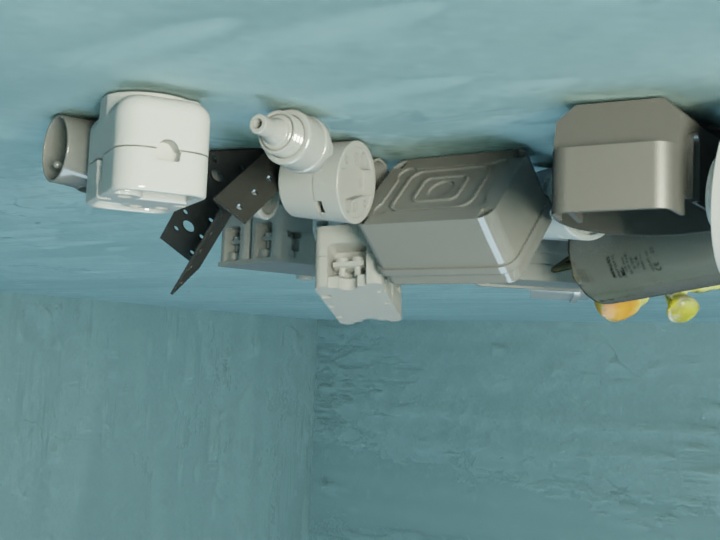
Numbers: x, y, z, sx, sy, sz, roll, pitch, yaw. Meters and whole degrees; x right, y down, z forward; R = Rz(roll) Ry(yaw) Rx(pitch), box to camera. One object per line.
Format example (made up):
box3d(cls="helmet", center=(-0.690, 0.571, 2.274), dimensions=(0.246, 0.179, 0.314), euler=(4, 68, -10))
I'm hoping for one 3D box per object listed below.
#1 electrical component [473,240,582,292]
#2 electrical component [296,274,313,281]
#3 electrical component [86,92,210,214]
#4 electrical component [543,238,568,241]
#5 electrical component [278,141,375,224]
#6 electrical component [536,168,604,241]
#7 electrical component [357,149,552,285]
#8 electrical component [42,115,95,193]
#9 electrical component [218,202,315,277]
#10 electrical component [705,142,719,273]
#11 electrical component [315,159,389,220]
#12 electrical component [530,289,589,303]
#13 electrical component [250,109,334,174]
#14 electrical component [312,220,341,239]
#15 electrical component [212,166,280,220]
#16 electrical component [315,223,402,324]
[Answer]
box3d(cls="electrical component", center=(0.150, -0.024, 0.900), dimensions=(0.113, 0.078, 0.057), euler=(3, 172, -11))
box3d(cls="electrical component", center=(-0.057, -0.020, 1.128), dimensions=(0.043, 0.062, 0.043), euler=(3, 175, 0))
box3d(cls="electrical component", center=(-0.125, -0.069, 0.630), dimensions=(0.054, 0.059, 0.095), euler=(5, 174, -25))
box3d(cls="electrical component", center=(0.146, -0.046, 0.848), dimensions=(0.081, 0.043, 0.043), euler=(4, 175, -11))
box3d(cls="electrical component", center=(-0.023, -0.059, 0.724), dimensions=(0.047, 0.055, 0.055), euler=(4, 176, 27))
box3d(cls="electrical component", center=(0.147, -0.048, 0.766), dimensions=(0.055, 0.055, 0.047), euler=(5, 178, -28))
box3d(cls="electrical component", center=(0.065, -0.034, 0.736), dimensions=(0.113, 0.078, 0.057), euler=(-1, 130, 38))
box3d(cls="electrical component", center=(-0.171, -0.071, 0.710), dimensions=(0.077, 0.044, 0.079), euler=(6, 173, -37))
box3d(cls="electrical component", center=(-0.030, -0.027, 1.048), dimensions=(0.186, 0.060, 0.105), euler=(6, 174, -37))
box3d(cls="electrical component", center=(0.216, -0.039, 0.558), dimensions=(0.060, 0.108, 0.108), euler=(6, 178, 35))
box3d(cls="electrical component", center=(-0.022, -0.058, 0.789), dimensions=(0.081, 0.043, 0.043), euler=(0, 174, 26))
box3d(cls="electrical component", center=(0.193, -0.011, 1.022), dimensions=(0.057, 0.078, 0.113), euler=(5, 175, 9))
box3d(cls="electrical component", center=(-0.043, -0.078, 0.631), dimensions=(0.035, 0.035, 0.061), euler=(0, 172, 29))
box3d(cls="electrical component", center=(-0.006, -0.039, 0.944), dimensions=(0.055, 0.055, 0.047), euler=(-2, 177, 44))
box3d(cls="electrical component", center=(-0.097, -0.062, 0.808), dimensions=(0.065, 0.044, 0.044), euler=(6, 176, 20))
box3d(cls="electrical component", center=(0.000, 0.000, 0.812), dimensions=(0.050, 0.055, 0.089), euler=(-4, 159, 11))
